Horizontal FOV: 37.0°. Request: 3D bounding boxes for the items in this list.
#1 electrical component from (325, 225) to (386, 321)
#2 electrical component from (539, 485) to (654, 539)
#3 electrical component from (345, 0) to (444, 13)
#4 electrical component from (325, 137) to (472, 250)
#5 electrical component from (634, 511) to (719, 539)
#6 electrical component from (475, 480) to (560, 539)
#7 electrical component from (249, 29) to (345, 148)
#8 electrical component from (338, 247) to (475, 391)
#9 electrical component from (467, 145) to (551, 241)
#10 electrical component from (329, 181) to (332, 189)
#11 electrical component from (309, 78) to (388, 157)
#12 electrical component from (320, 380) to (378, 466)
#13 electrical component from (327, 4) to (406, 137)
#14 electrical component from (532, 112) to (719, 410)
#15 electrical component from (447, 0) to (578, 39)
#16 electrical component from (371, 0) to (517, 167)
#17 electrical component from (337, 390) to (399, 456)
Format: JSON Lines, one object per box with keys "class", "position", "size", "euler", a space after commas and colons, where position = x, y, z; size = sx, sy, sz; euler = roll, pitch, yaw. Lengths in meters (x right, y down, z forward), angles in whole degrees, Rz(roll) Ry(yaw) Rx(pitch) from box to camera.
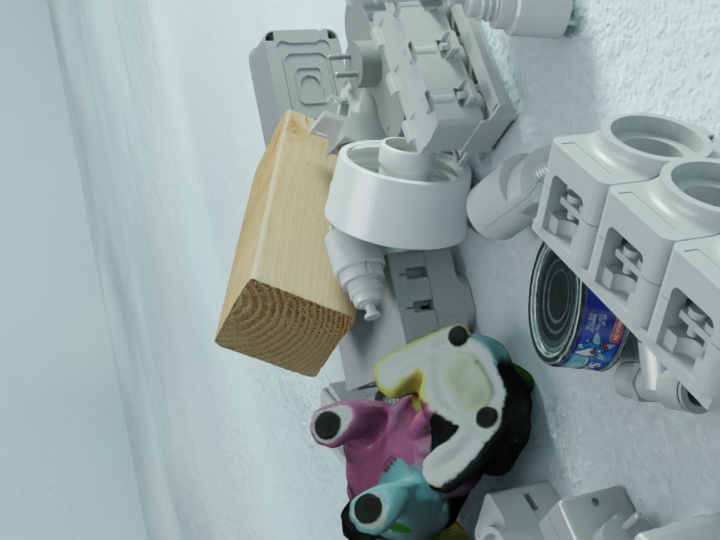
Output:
{"class": "electrical component", "position": [0.000, 0.000, 0.807], "size": [0.040, 0.040, 0.078], "euler": [123, 136, -59]}
{"class": "electrical component", "position": [0.155, 0.169, 0.640], "size": [0.075, 0.047, 0.083], "euler": [111, 145, -51]}
{"class": "electrical component", "position": [0.047, -0.204, 0.679], "size": [0.063, 0.121, 0.078], "euler": [112, 144, -57]}
{"class": "electrical component", "position": [0.031, -0.064, 0.797], "size": [0.108, 0.108, 0.060], "euler": [-133, 46, -56]}
{"class": "electrical component", "position": [0.176, 0.172, 0.568], "size": [0.061, 0.062, 0.096], "euler": [-128, 36, -52]}
{"class": "electrical component", "position": [0.118, 0.196, 0.732], "size": [0.089, 0.056, 0.050], "euler": [-121, 31, -45]}
{"class": "electrical component", "position": [-0.055, -0.164, 1.015], "size": [0.057, 0.078, 0.113], "euler": [148, 112, -64]}
{"class": "electrical component", "position": [0.033, 0.043, 0.884], "size": [0.150, 0.062, 0.089], "euler": [145, 115, -67]}
{"class": "electrical component", "position": [0.105, -0.052, 0.693], "size": [0.081, 0.043, 0.043], "euler": [139, 120, -65]}
{"class": "electrical component", "position": [0.014, -0.063, 0.882], "size": [0.040, 0.078, 0.040], "euler": [-176, 90, -78]}
{"class": "electrical component", "position": [0.004, -0.123, 0.892], "size": [0.042, 0.081, 0.063], "euler": [147, 136, -67]}
{"class": "electrical component", "position": [0.008, 0.142, 0.985], "size": [0.096, 0.062, 0.061], "euler": [-140, 46, -60]}
{"class": "electrical component", "position": [0.011, -0.163, 0.849], "size": [0.052, 0.074, 0.138], "euler": [113, 143, -53]}
{"class": "electrical component", "position": [0.160, -0.013, 0.503], "size": [0.150, 0.089, 0.061], "euler": [-125, 34, -49]}
{"class": "electrical component", "position": [0.092, -0.162, 0.649], "size": [0.040, 0.078, 0.040], "euler": [-178, 90, -81]}
{"class": "electrical component", "position": [0.055, -0.144, 0.759], "size": [0.078, 0.063, 0.121], "euler": [123, 135, -59]}
{"class": "electrical component", "position": [0.019, 0.124, 0.899], "size": [0.081, 0.043, 0.043], "euler": [-32, 62, 27]}
